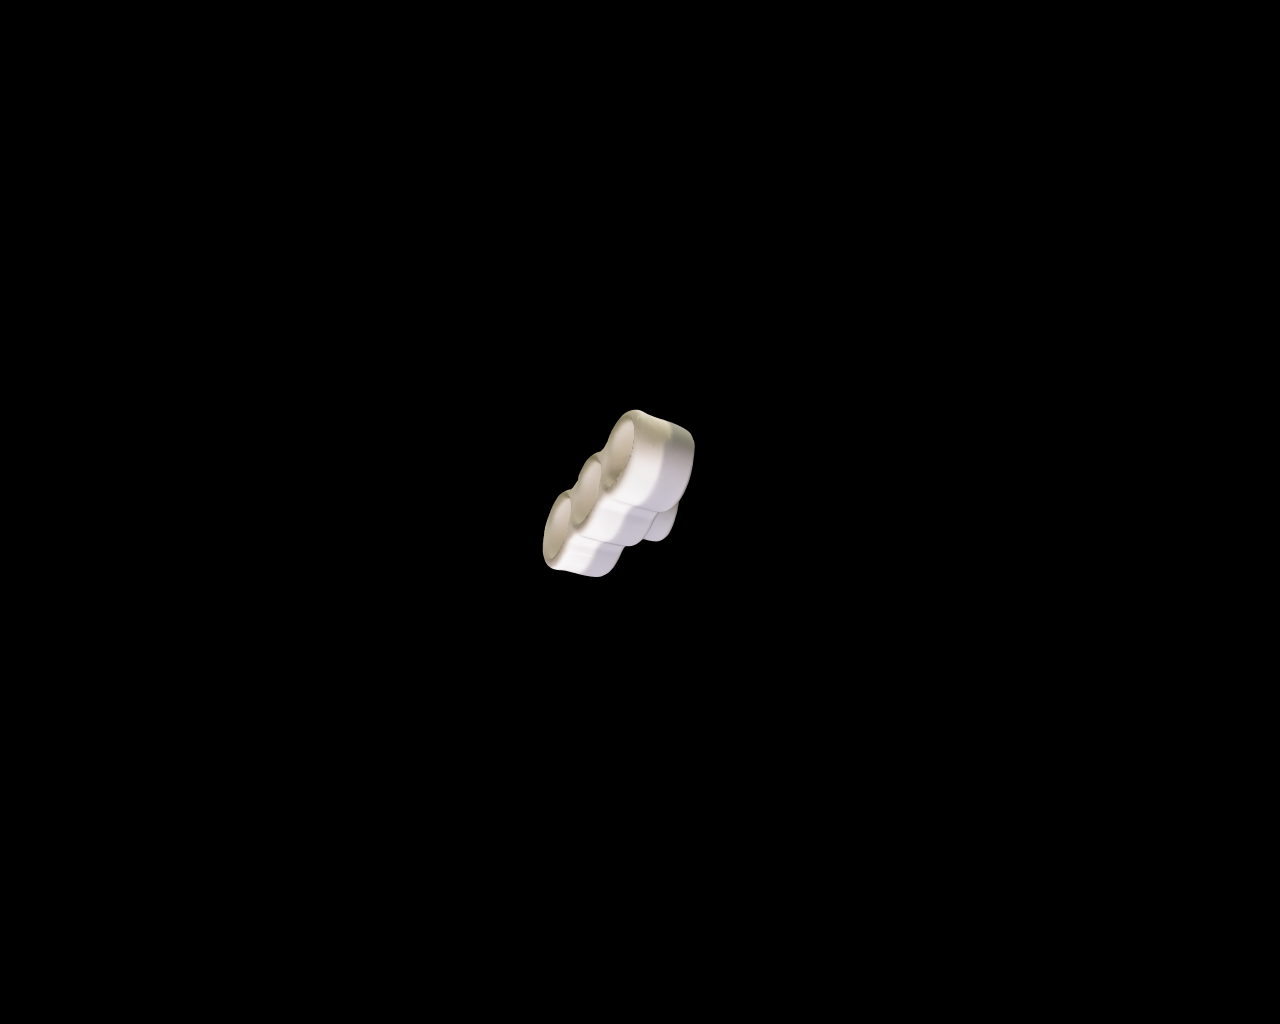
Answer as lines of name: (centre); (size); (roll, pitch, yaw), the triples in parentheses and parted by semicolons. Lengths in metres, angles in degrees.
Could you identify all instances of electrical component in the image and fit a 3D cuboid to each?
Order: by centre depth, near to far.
electrical component: (0.001, -0.003, 0.650); (0.074, 0.052, 0.138); (16, -37, -22)
